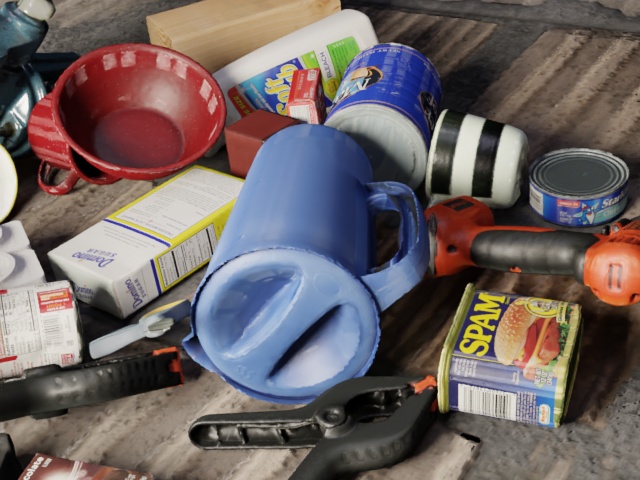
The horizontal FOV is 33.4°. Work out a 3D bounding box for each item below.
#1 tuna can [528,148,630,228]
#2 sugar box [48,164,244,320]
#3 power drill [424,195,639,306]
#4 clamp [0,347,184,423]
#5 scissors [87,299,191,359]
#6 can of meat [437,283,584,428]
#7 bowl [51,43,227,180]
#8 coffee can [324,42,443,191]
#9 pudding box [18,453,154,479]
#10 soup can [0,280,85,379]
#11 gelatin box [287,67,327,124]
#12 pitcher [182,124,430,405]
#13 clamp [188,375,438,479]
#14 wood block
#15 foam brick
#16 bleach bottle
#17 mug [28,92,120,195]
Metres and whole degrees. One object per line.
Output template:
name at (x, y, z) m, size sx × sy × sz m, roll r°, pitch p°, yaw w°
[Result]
tuna can at (0.227, -0.046, 0.937) m, size 0.086 × 0.034 × 0.086 m, roll -6°, pitch 33°, yaw 4°
sugar box at (-0.139, -0.002, 0.938) m, size 0.093 × 0.048 × 0.176 m, roll 20°, pitch 44°, yaw 39°
power drill at (0.185, 0.001, 0.828) m, size 0.188 × 0.057 × 0.184 m, roll 5°, pitch 11°, yaw 29°
clamp at (-0.195, 0.107, 0.740) m, size 0.209 × 0.036 × 0.165 m, roll -8°, pitch -2°, yaw -17°
scissors at (-0.135, 0.069, 0.771) m, size 0.096 × 0.016 × 0.202 m, roll -25°, pitch 2°, yaw 1°
can of meat at (0.135, 0.081, 0.743) m, size 0.084 × 0.057 × 0.102 m, roll 8°, pitch 36°, yaw 19°
bowl at (-0.171, -0.110, 1.008) m, size 0.162 × 0.055 × 0.162 m, roll 5°, pitch 54°, yaw -7°
coffee can at (0.059, -0.112, 1.010) m, size 0.103 × 0.103 × 0.140 m, roll 1°, pitch 34°, yaw 13°
pudding box at (-0.162, 0.189, 0.656) m, size 0.090 × 0.039 × 0.113 m, roll 6°, pitch 36°, yaw 20°
soup can at (-0.236, 0.070, 0.816) m, size 0.102 × 0.068 × 0.068 m, roll -9°, pitch 32°, yaw -16°
gelatin box at (-0.009, -0.112, 1.037) m, size 0.030 × 0.089 × 0.073 m, roll -3°, pitch 33°, yaw 8°
pitcher at (-0.005, 0.001, 0.830) m, size 0.149 × 0.145 × 0.242 m, roll 17°, pitch 31°, yaw -5°
clamp at (0.008, 0.137, 0.701) m, size 0.171 × 0.039 × 0.120 m, roll -16°, pitch 39°, yaw -13°
wood block at (-0.084, -0.233, 1.237) m, size 0.205 × 0.091 × 0.090 m, roll -20°, pitch 35°, yaw -18°
foam brick at (-0.049, -0.075, 1.000) m, size 0.051 × 0.078 × 0.052 m, roll 19°, pitch 40°, yaw 36°
bleach bottle at (-0.051, -0.148, 1.111) m, size 0.250 × 0.102 × 0.068 m, roll -30°, pitch 29°, yaw -19°
mug at (-0.246, -0.098, 1.080) m, size 0.082 × 0.093 × 0.117 m, roll 16°, pitch 75°, yaw 40°
